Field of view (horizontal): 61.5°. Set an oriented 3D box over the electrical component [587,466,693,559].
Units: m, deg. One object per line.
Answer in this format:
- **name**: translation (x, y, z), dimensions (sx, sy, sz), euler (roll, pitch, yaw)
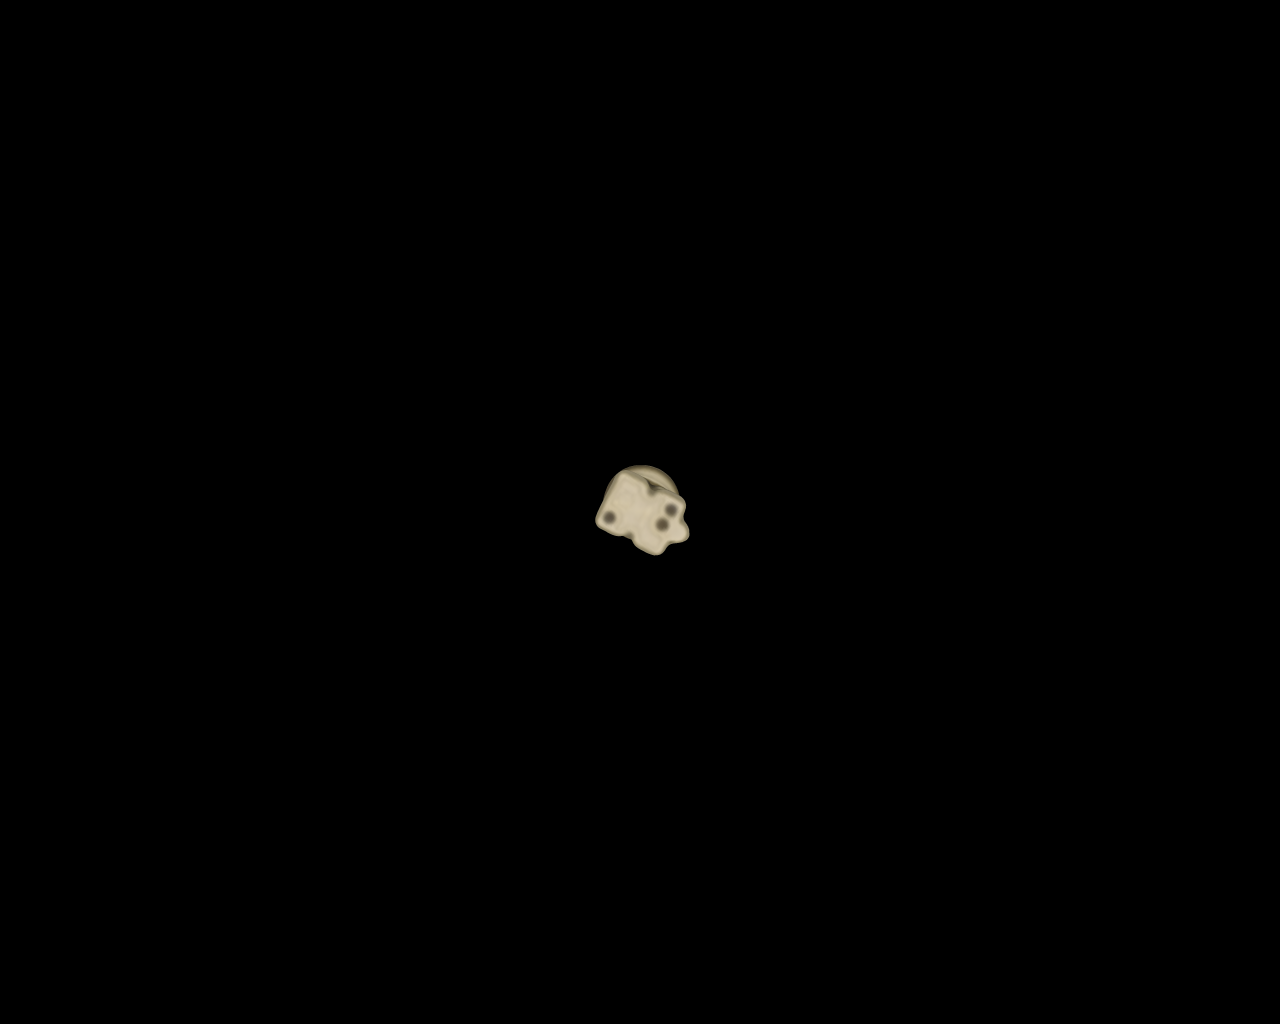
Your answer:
- **electrical component**: translation (0.001, -0.003, 0.650), dimensions (0.066, 0.048, 0.055), euler (28, 7, -4)
